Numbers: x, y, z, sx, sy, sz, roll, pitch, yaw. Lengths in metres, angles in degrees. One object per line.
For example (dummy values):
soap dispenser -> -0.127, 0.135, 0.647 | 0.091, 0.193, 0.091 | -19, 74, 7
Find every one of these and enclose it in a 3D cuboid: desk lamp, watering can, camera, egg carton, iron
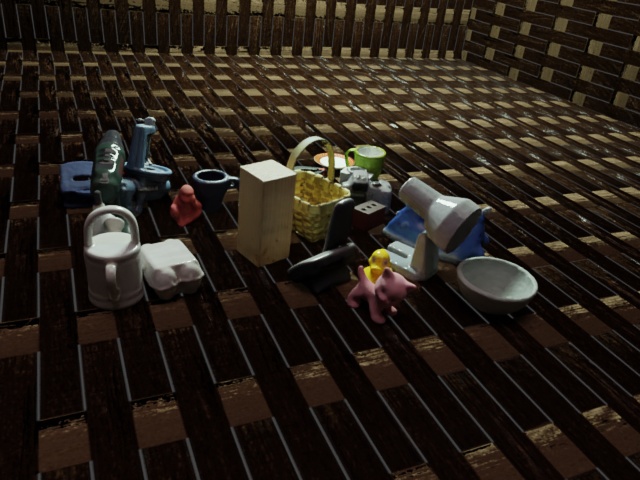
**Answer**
desk lamp -> 0.232, -0.019, 1.251 | 0.202, 0.214, 0.118 | 27, 35, 32
watering can -> -0.387, 0.020, 1.066 | 0.101, 0.194, 0.172 | -16, 36, -35
camera -> 0.122, -0.145, 1.573 | 0.143, 0.101, 0.136 | 5, 29, -2
egg carton -> -0.305, 0.055, 1.150 | 0.107, 0.069, 0.149 | -14, 35, -33
iron -> 0.282, -0.043, 1.381 | 0.257, 0.141, 0.119 | 16, 30, 16

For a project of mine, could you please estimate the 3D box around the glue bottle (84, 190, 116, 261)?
glue bottle -> -0.438, -0.020, 1.150 | 0.037, 0.173, 0.078 | 25, 34, 30

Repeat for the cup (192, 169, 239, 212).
cup -> -0.263, -0.121, 1.453 | 0.118, 0.095, 0.091 | -1, 30, -13

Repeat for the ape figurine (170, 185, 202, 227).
ape figurine -> -0.324, -0.089, 1.384 | 0.078, 0.092, 0.076 | -3, 30, -18

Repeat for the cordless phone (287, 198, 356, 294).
cordless phone -> 0.011, 0.004, 1.191 | 0.093, 0.185, 0.148 | 28, 35, 34

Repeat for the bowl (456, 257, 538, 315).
bowl -> 0.361, 0.106, 1.196 | 0.167, 0.075, 0.167 | 5, 29, -3

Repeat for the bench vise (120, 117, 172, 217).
bench vise -> -0.432, -0.175, 1.385 | 0.121, 0.220, 0.207 | 8, 29, 2

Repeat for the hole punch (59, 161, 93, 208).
hole punch -> -0.584, -0.138, 1.419 | 0.109, 0.091, 0.100 | -6, 31, -21

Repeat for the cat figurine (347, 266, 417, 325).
cat figurine -> 0.120, 0.095, 1.120 | 0.127, 0.118, 0.067 | 28, 35, 34

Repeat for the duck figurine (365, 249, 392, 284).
duck figurine -> 0.127, 0.059, 1.220 | 0.077, 0.086, 0.105 | 14, 29, 13

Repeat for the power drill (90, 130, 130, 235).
power drill -> -0.468, -0.115, 1.279 | 0.076, 0.208, 0.229 | -2, 30, -15
